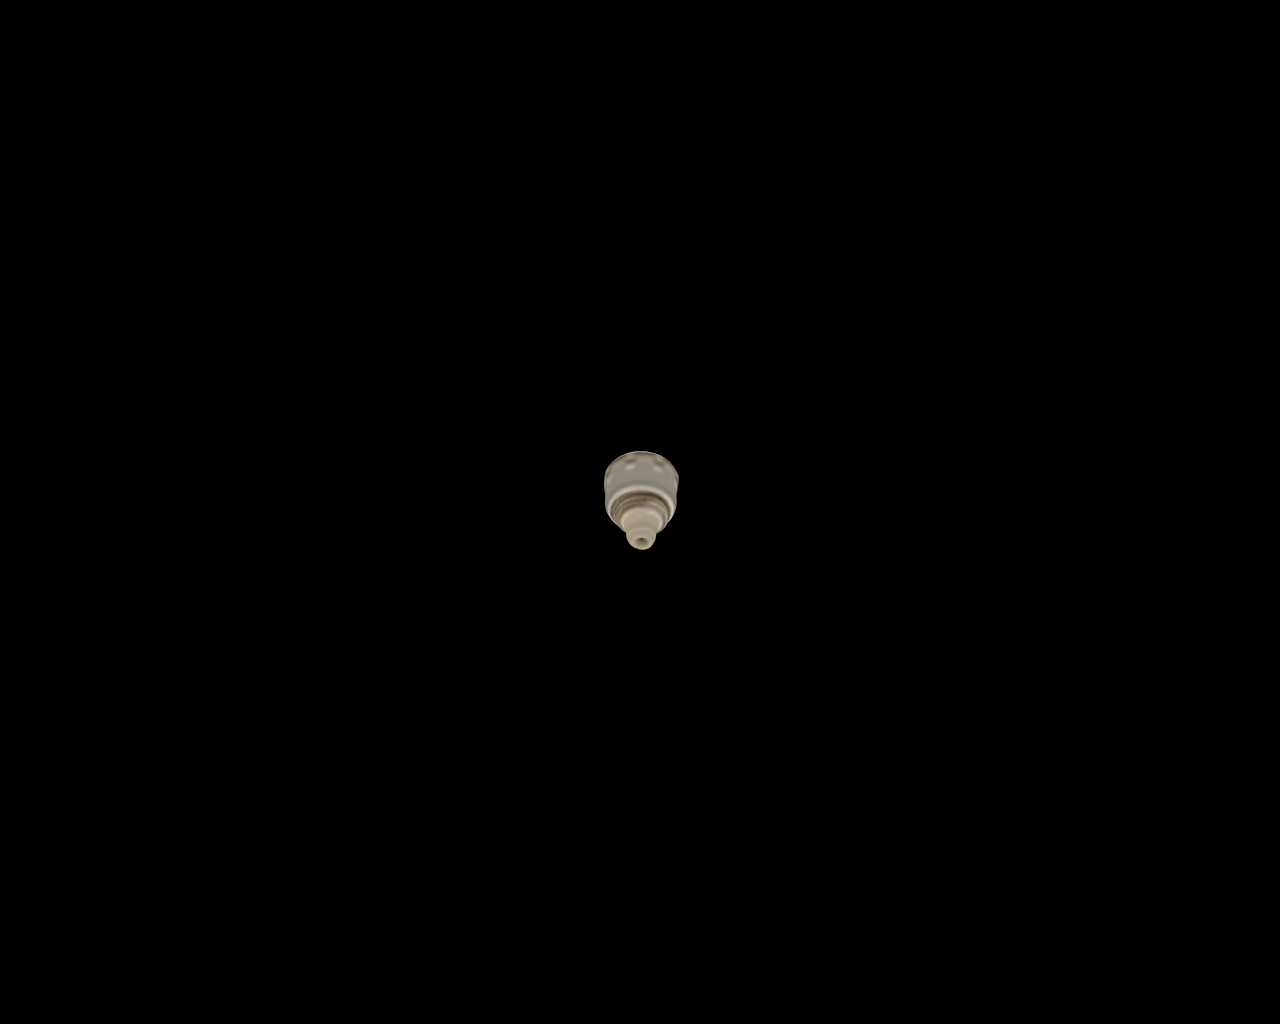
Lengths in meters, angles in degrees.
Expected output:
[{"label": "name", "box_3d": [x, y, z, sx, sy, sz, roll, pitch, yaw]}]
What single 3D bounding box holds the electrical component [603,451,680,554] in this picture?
[{"label": "electrical component", "box_3d": [0.001, -0.003, 0.650, 0.048, 0.048, 0.062, 0, 44, 0]}]
